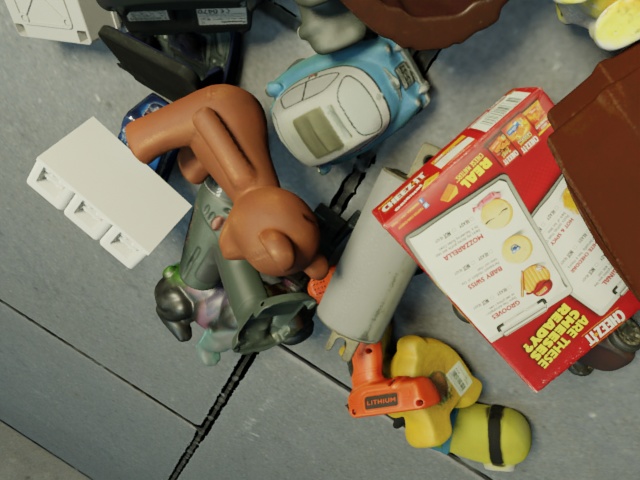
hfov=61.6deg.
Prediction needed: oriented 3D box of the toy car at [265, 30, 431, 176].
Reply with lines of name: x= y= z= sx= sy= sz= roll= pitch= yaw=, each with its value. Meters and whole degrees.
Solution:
toy car: x=0.014 y=-0.116 z=0.496 sx=0.162 sy=0.103 sz=0.109 roll=-13 pitch=122 yaw=40

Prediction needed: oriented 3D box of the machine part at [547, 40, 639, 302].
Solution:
machine part: x=0.249 y=-0.019 z=0.346 sx=0.087 sy=0.201 sz=0.201 roll=-42 pitch=56 yaw=37

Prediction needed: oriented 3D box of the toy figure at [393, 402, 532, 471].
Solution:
toy figure: x=0.196 y=0.257 z=0.743 sx=0.180 sy=0.082 sz=0.089 roll=16 pitch=137 yaw=21

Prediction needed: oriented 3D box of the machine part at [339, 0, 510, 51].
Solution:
machine part: x=0.071 y=-0.211 z=0.326 sx=0.179 sy=0.056 sz=0.179 roll=-5 pitch=131 yaw=-6

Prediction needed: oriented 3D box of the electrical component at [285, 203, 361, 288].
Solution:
electrical component: x=-0.001 y=-0.002 z=0.627 sx=0.048 sy=0.075 sz=0.119 roll=36 pitch=141 yaw=-3

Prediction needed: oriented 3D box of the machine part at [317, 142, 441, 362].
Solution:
machine part: x=0.063 y=0.016 z=0.550 sx=0.079 sy=0.079 sz=0.243 roll=26 pitch=105 yaw=8

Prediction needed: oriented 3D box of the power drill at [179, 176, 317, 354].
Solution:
power drill: x=-0.088 y=0.009 z=0.611 sx=0.207 sy=0.086 sz=0.232 roll=54 pitch=130 yaw=26

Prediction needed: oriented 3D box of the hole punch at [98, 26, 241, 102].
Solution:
hole punch: x=-0.141 y=-0.192 z=0.543 sx=0.142 sy=0.092 sz=0.115 roll=26 pitch=169 yaw=3

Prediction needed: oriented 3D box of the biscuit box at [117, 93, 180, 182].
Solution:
biscuit box: x=-0.229 y=-0.092 z=0.690 sx=0.059 sy=0.063 sz=0.202 roll=36 pitch=138 yaw=-5

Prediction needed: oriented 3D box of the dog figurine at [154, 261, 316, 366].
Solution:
dog figurine: x=-0.110 y=0.081 z=0.748 sx=0.219 sy=0.108 sz=0.191 roll=-30 pitch=107 yaw=39

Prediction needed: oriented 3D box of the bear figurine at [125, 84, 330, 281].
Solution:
bear figurine: x=-0.078 y=-0.039 z=0.500 sx=0.132 sy=0.120 sz=0.196 roll=-25 pitch=75 yaw=18

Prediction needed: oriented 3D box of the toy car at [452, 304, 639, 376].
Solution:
toy car: x=0.238 y=0.081 z=0.577 sx=0.202 sy=0.053 sz=0.089 roll=25 pitch=147 yaw=3

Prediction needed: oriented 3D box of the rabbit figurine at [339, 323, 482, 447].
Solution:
rabbit figurine: x=0.096 y=0.182 z=0.714 sx=0.162 sy=0.122 sz=0.173 roll=47 pitch=154 yaw=-11

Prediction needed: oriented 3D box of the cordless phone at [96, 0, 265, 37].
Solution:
cordless phone: x=-0.118 y=-0.272 z=0.445 sx=0.147 sy=0.089 sz=0.184 roll=-5 pitch=89 yaw=-7

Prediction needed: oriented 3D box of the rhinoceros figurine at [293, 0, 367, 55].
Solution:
rhinoceros figurine: x=-0.016 y=-0.236 z=0.402 sx=0.073 sy=0.112 sz=0.190 roll=-20 pitch=106 yaw=5

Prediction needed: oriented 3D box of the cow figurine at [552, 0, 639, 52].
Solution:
cow figurine: x=0.213 y=-0.201 z=0.320 sx=0.068 sy=0.098 sz=0.167 roll=39 pitch=119 yaw=-1
